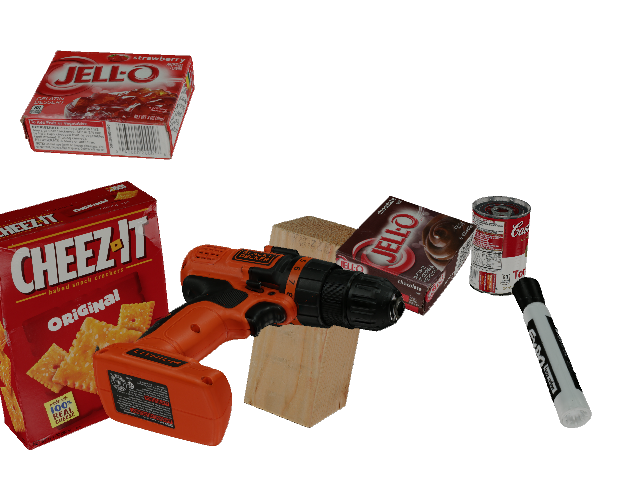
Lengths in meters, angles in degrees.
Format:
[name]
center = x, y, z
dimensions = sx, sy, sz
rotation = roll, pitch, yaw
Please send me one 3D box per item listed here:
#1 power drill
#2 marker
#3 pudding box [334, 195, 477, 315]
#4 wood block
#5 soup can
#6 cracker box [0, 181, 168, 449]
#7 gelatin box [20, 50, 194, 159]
[power drill]
center = -0.054, 0.067, 0.757
dimensions = 0.185, 0.057, 0.187
rotation = 7, 29, 28
[marker]
center = 0.143, 0.066, 0.671
dimensions = 0.020, 0.020, 0.121
rotation = 0, 39, -8
[pudding box]
center = 0.076, 0.011, 0.947
dimensions = 0.090, 0.039, 0.113
rotation = 21, 36, 20
[wood block]
center = -0.012, 0.086, 1.181
dimensions = 0.090, 0.206, 0.090
rotation = 17, 16, 25
[soup can]
center = 0.211, 0.007, 1.266
dimensions = 0.068, 0.102, 0.068
rotation = 0, 22, 0
[cracker box]
center = -0.228, 0.070, 1.013
dimensions = 0.163, 0.214, 0.072
rotation = -19, 29, -32
[gelatin box]
center = -0.127, -0.084, 0.649
dimensions = 0.089, 0.030, 0.073
rotation = 4, 42, 5
